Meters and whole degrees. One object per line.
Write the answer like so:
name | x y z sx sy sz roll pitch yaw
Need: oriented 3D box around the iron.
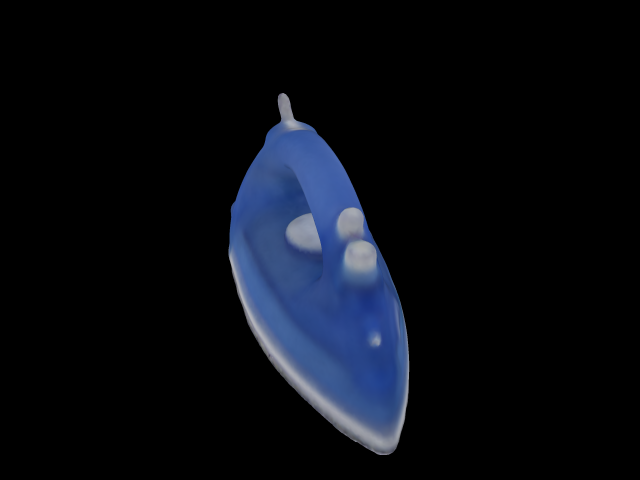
iron | 0.004 0.001 0.400 0.119 0.141 0.257 -10 34 -15
